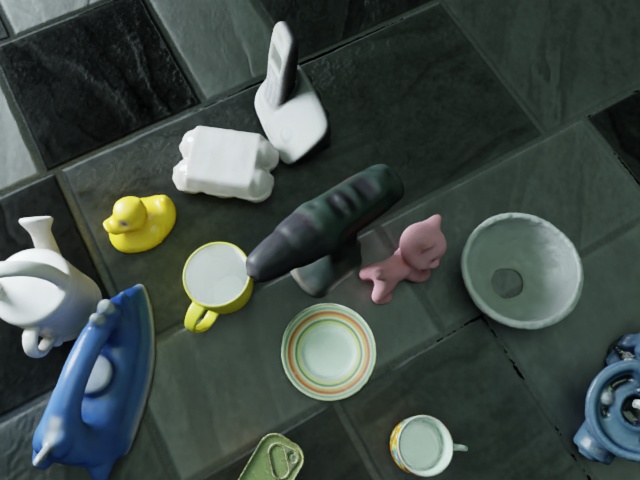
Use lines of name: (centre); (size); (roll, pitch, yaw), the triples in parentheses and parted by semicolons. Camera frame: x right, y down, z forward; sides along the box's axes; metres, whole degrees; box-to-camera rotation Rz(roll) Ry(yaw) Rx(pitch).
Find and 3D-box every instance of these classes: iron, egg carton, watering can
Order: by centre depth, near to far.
iron: (-0.281, 0.160, 0.713); (0.118, 0.141, 0.258); (11, 70, 3)
watering can: (-0.358, 0.055, 0.721); (0.101, 0.194, 0.172); (-26, 73, -10)
egg carton: (-0.139, -0.111, 0.854); (0.150, 0.069, 0.107); (7, 70, 1)

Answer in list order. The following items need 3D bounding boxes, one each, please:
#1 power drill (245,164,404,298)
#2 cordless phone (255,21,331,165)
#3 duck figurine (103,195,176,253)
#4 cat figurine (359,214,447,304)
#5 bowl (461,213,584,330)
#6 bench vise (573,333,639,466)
power drill: (0.007, 0.003, 0.744); (0.230, 0.208, 0.075); (-39, 75, -14)
cordless phone: (-0.040, -0.210, 0.832); (0.094, 0.185, 0.147); (-26, 73, -10)
duck figurine: (-0.259, -0.034, 0.814); (0.105, 0.086, 0.077); (-35, 74, -13)
cat figurine: (0.121, 0.023, 0.788); (0.128, 0.118, 0.067); (-31, 73, -12)
bowl: (0.273, 0.050, 0.806); (0.167, 0.075, 0.167); (1, 70, -1)
bench vise: (0.397, 0.168, 0.690); (0.121, 0.220, 0.207); (18, 70, 5)
